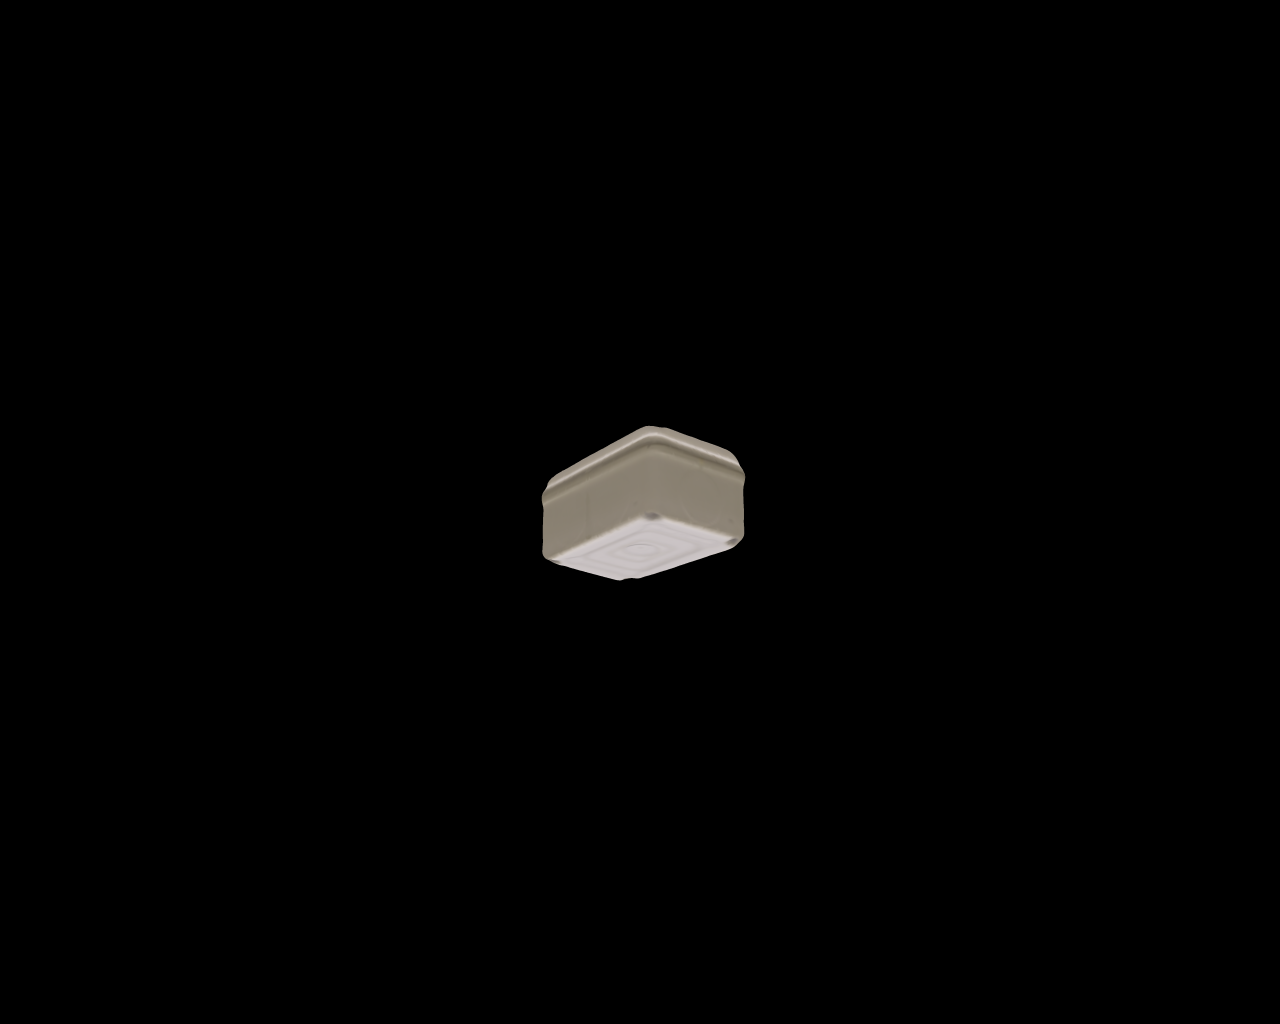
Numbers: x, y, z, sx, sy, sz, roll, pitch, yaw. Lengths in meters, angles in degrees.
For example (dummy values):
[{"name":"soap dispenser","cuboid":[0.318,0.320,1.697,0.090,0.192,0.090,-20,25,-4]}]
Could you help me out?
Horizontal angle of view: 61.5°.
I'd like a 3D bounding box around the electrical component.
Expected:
[{"name":"electrical component","cuboid":[0.001,-0.003,0.650,0.078,0.057,0.113,17,-27,-37]}]
